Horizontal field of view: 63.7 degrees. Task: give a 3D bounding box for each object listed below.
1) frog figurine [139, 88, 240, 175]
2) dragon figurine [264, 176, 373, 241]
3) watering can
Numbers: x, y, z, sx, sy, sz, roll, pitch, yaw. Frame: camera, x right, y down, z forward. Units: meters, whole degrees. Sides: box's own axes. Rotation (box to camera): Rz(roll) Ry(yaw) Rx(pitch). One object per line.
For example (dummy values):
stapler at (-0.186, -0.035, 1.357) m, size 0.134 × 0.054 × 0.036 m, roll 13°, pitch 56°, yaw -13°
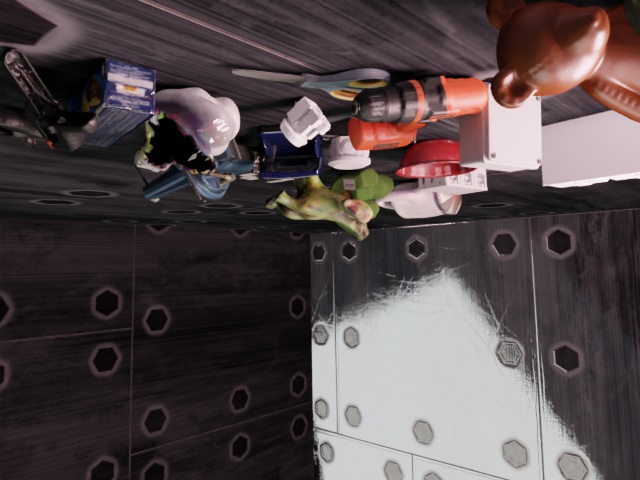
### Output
frog figurine at (-0.172, -0.166, 0.726) m, size 0.137 × 0.120 × 0.163 m, roll -12°, pitch -152°, yaw 24°
dragon figurine at (0.004, -0.062, 1.240) m, size 0.242 × 0.123 × 0.408 m, roll 36°, pitch 166°, yaw -10°
watering can at (0.307, -0.114, 1.502) m, size 0.223 × 0.104 × 0.347 m, roll -4°, pitch 175°, yaw 35°
